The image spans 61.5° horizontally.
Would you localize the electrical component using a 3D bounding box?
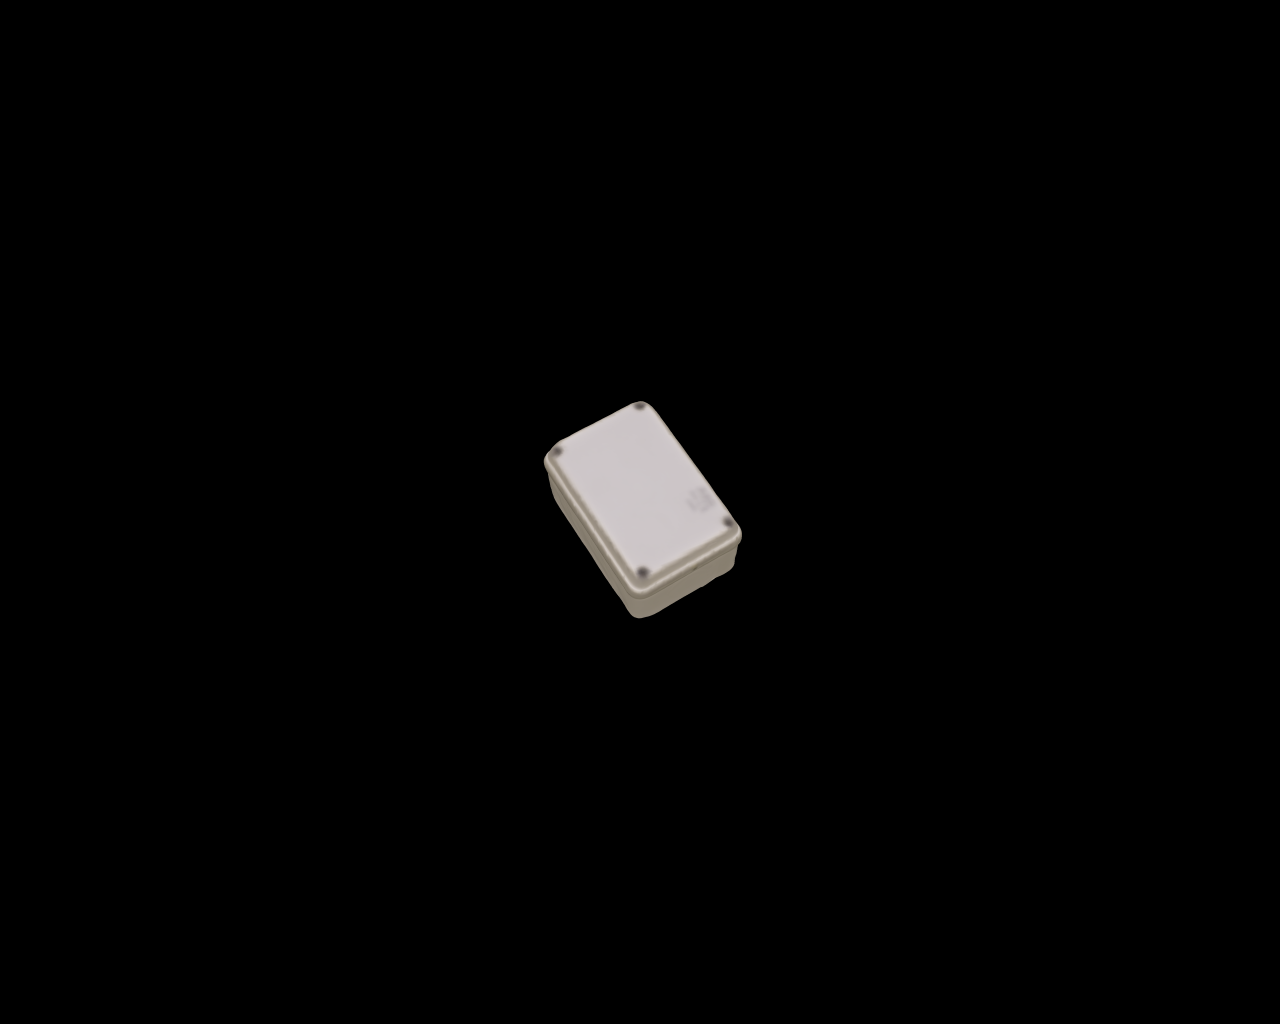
[{"bbox_3d":[0.001,-0.003,0.650,0.078,0.113,0.057,-29,-24,-14],"label":"electrical component"}]
